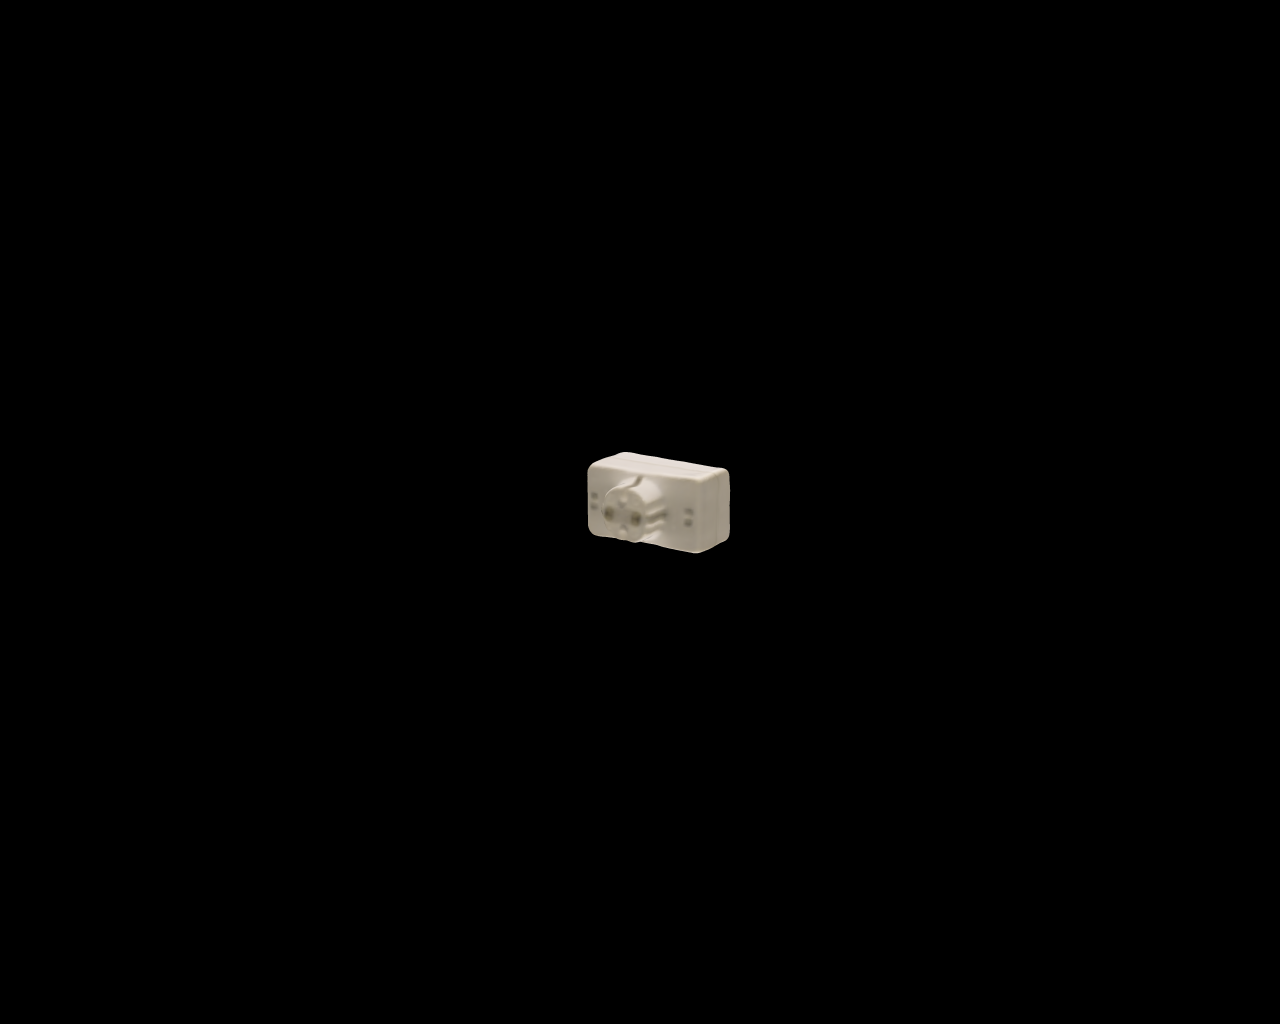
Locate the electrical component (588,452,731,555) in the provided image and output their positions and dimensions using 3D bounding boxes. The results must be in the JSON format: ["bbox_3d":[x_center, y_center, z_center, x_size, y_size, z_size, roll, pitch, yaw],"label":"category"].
[{"bbox_3d":[0.001,-0.003,0.650,0.083,0.047,0.076,10,18,33],"label":"electrical component"}]
